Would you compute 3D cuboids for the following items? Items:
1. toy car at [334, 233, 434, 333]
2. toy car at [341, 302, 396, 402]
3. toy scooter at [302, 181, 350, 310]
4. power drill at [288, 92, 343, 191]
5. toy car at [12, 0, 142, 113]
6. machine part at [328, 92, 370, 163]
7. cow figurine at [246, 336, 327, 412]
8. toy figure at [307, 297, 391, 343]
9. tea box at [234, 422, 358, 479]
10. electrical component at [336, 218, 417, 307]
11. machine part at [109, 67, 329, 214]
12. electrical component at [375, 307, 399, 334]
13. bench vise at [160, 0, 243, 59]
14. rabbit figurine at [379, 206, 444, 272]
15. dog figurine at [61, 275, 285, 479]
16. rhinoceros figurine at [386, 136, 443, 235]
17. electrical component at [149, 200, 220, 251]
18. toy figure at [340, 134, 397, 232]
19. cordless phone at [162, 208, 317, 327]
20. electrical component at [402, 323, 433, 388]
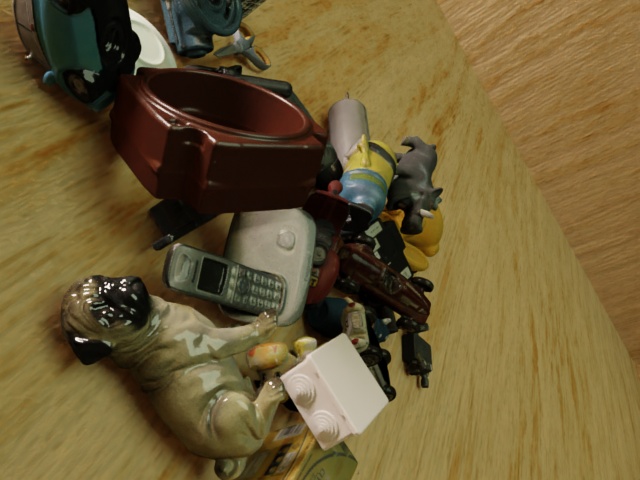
[{"bbox_3d":[0.105,0.070,0.822,0.202,0.053,0.089,35,64,-25],"label":"toy car"},{"bbox_3d":[0.064,0.161,0.732,0.201,0.056,0.073,67,15,-47],"label":"toy car"},{"bbox_3d":[-0.001,-0.002,0.727,0.075,0.135,0.184,19,37,-6],"label":"toy scooter"},{"bbox_3d":[-0.030,-0.113,0.824,0.231,0.086,0.207,60,36,-15],"label":"power drill"},{"bbox_3d":[-0.252,-0.217,0.541,0.161,0.103,0.109,96,9,-49],"label":"toy car"},{"bbox_3d":[0.057,-0.177,1.001,0.079,0.079,0.243,30,45,-43],"label":"machine part"},{"bbox_3d":[-0.030,0.164,0.625,0.167,0.068,0.098,24,55,-60],"label":"cow figurine"},{"bbox_3d":[0.047,0.120,0.785,0.154,0.064,0.058,25,34,-45],"label":"toy figure"},{"bbox_3d":[-0.042,0.259,0.523,0.068,0.098,0.169,58,33,-9],"label":"tea box"},{"bbox_3d":[0.089,0.029,0.885,0.115,0.058,0.134,-35,104,-40],"label":"electrical component"},{"bbox_3d":[-0.109,-0.116,0.591,0.201,0.087,0.202,-6,39,-40],"label":"machine part"},{"bbox_3d":[0.108,0.127,0.910,0.094,0.021,0.063,14,57,-51],"label":"electrical component"},{"bbox_3d":[-0.142,-0.368,0.709,0.129,0.241,0.223,1,84,-60],"label":"bench vise"},{"bbox_3d":[0.141,-0.012,1.002,0.173,0.122,0.162,-4,80,-42],"label":"rabbit figurine"},{"bbox_3d":[-0.143,0.126,0.488,0.190,0.121,0.172,14,52,-35],"label":"dog figurine"},{"bbox_3d":[0.162,-0.094,0.945,0.112,0.073,0.190,23,56,-11],"label":"rhinoceros figurine"},{"bbox_3d":[-0.149,-0.032,0.598,0.047,0.075,0.119,60,35,-6],"label":"electrical component"},{"bbox_3d":[0.072,-0.085,0.841,0.089,0.082,0.180,33,42,-21],"label":"toy figure"},{"bbox_3d":[-0.092,0.013,0.597,0.184,0.089,0.146,26,68,-49],"label":"cordless phone"},{"bbox_3d":[0.175,0.195,0.937,0.078,0.045,0.102,43,37,-29],"label":"electrical component"}]
